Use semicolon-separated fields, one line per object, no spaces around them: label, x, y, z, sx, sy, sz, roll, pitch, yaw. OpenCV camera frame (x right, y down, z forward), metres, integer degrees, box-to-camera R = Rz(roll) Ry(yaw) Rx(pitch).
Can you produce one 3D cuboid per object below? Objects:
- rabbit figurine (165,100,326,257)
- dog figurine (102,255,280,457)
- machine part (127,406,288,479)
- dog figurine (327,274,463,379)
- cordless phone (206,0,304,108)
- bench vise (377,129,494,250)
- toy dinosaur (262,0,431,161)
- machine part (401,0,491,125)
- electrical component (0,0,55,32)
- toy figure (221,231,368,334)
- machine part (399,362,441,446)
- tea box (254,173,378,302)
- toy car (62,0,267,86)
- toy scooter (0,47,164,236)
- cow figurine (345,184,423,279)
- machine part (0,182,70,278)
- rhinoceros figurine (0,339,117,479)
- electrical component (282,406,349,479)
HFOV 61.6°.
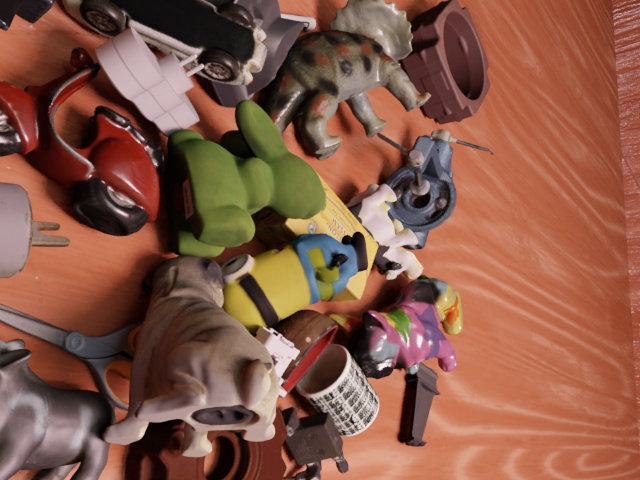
rabbit figurine;-0.079;-0.061;0.594;0.170;0.121;0.159;-5;72;-32
dog figurine;-0.101;0.076;0.480;0.121;0.172;0.190;40;38;-44
machine part;-0.108;0.228;0.564;0.179;0.056;0.179;11;75;-49
dog figurine;0.114;0.120;0.803;0.219;0.109;0.191;29;63;-40
cordless phone;-0.123;-0.262;0.630;0.184;0.089;0.146;38;57;-25
bench vise;0.172;-0.104;0.865;0.223;0.129;0.240;-60;158;-8
toy dinosaur;0.014;-0.224;0.746;0.405;0.131;0.192;-30;89;-40
machine part;0.247;-0.345;1.051;0.200;0.087;0.201;57;48;-25
electrical component;-0.267;-0.228;0.465;0.074;0.048;0.119;27;64;-43
toy figure;-0.031;0.044;0.607;0.180;0.082;0.089;-15;62;-16
machine part;0.165;0.270;0.886;0.084;0.039;0.139;48;49;-39
tea box;-0.001;-0.002;0.717;0.169;0.068;0.098;46;51;-35
toy car;-0.150;-0.220;0.543;0.202;0.056;0.073;19;73;-18
toy scooter;-0.211;-0.097;0.490;0.183;0.075;0.135;40;53;-33
cow figurine;0.091;0.004;0.816;0.098;0.068;0.167;-33;110;-10
machine part;-0.299;-0.011;0.368;0.243;0.079;0.079;3;82;-48
rhinoceros figurine;-0.242;0.133;0.411;0.190;0.073;0.112;37;58;-39
electrical component;-0.015;0.254;0.661;0.045;0.078;0.102;-62;138;-66
